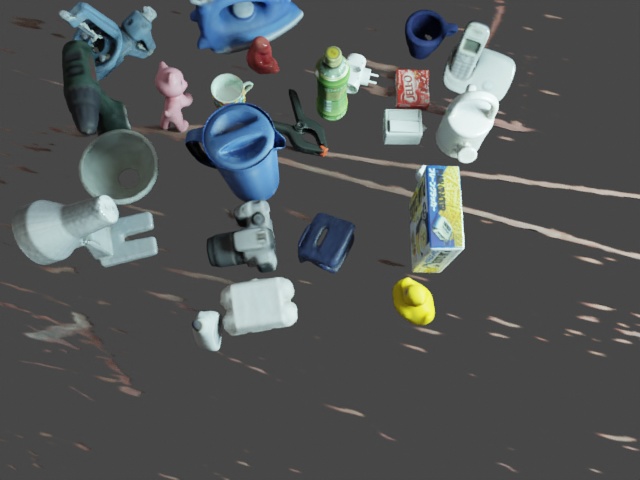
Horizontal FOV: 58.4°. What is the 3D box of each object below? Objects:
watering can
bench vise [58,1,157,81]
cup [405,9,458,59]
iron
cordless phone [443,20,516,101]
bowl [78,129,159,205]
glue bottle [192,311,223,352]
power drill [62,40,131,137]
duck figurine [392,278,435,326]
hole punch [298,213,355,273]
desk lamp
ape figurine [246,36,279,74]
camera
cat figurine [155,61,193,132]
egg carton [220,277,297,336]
[{"bbox_3d":[0.308,-0.243,1.182,0.101,0.194,0.173,-13,76,-3],"label":"watering can"},{"bbox_3d":[-0.460,-0.456,1.224,0.121,0.220,0.207,33,78,9],"label":"bench vise"},{"bbox_3d":[0.244,-0.454,1.287,0.117,0.095,0.092,-4,75,-1],"label":"cup"},{"bbox_3d":[-0.165,-0.518,1.280,0.258,0.141,0.118,-16,76,-4],"label":"iron"},{"bbox_3d":[0.350,-0.384,1.223,0.147,0.185,0.094,17,76,5],"label":"cordless phone"},{"bbox_3d":[-0.417,-0.146,1.219,0.167,0.075,0.167,0,76,0],"label":"bowl"},{"bbox_3d":[-0.218,0.168,1.087,0.037,0.173,0.078,5,75,2],"label":"glue bottle"},{"bbox_3d":[-0.465,-0.283,1.186,0.075,0.208,0.229,-18,76,-4],"label":"power drill"},{"bbox_3d":[0.191,0.119,1.144,0.077,0.086,0.104,-31,77,-7],"label":"duck figurine"},{"bbox_3d":[0.011,0.004,1.172,0.101,0.091,0.109,26,77,7],"label":"hole punch"},{"bbox_3d":[-0.450,-0.021,1.115,0.203,0.213,0.118,-14,76,-3],"label":"desk lamp"},{"bbox_3d":[-0.129,-0.419,1.280,0.076,0.092,0.078,9,76,3],"label":"ape figurine"},{"bbox_3d":[-0.162,-0.003,1.169,0.137,0.101,0.143,-9,76,-2],"label":"camera"},{"bbox_3d":[-0.323,-0.315,1.240,0.067,0.118,0.128,3,76,1],"label":"cat figurine"},{"bbox_3d":[-0.123,0.131,1.150,0.150,0.069,0.107,-10,76,-2],"label":"egg carton"}]
